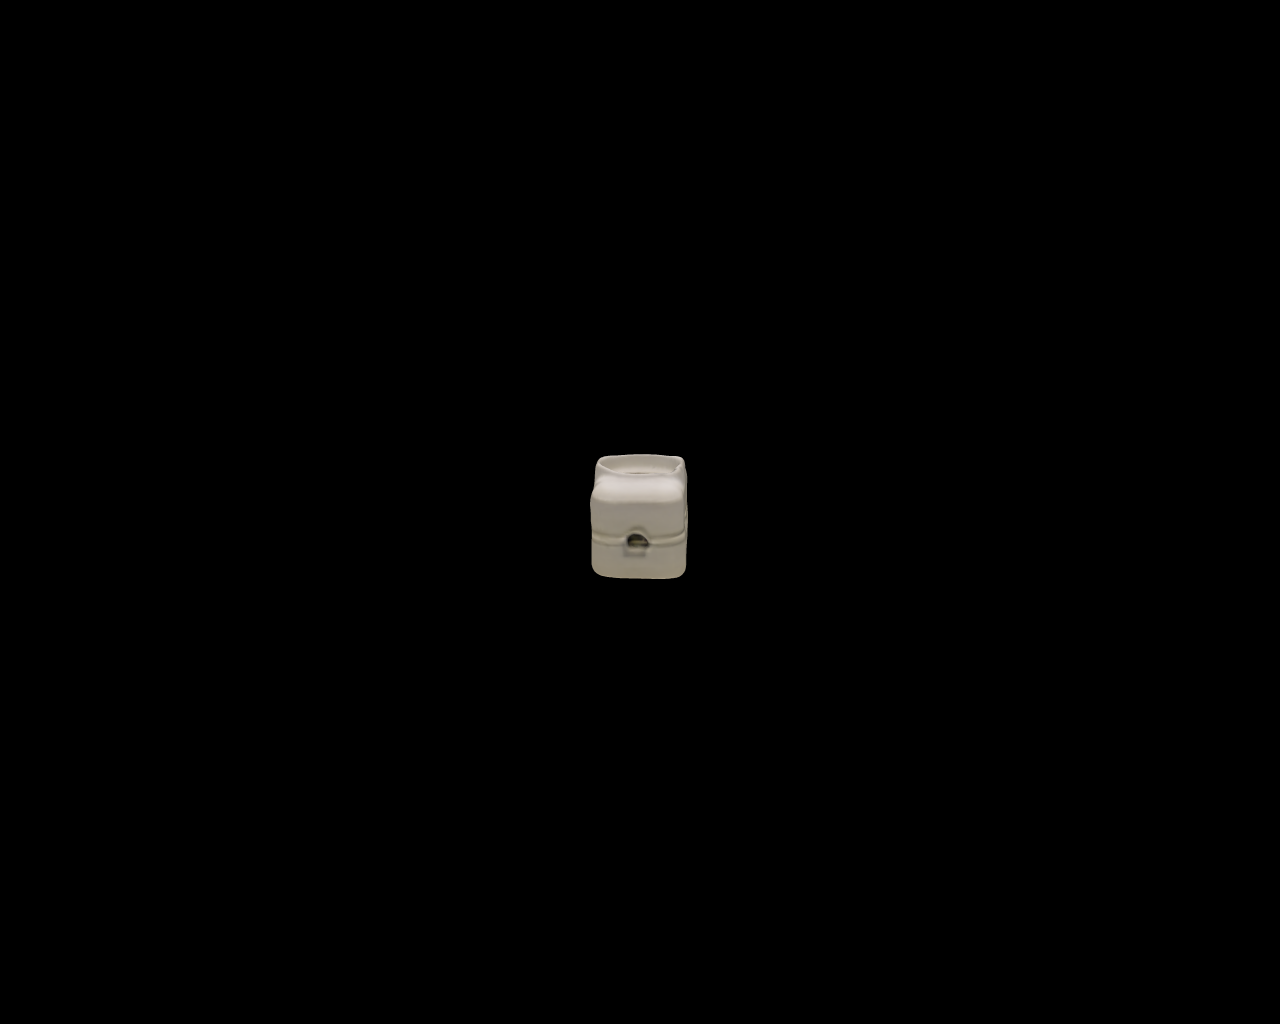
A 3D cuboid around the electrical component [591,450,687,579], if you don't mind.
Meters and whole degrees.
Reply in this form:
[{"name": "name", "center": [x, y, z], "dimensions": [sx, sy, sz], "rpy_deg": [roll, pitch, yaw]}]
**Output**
[{"name": "electrical component", "center": [0.001, -0.003, 0.650], "dimensions": [0.054, 0.059, 0.095], "rpy_deg": [1, 16, 4]}]
